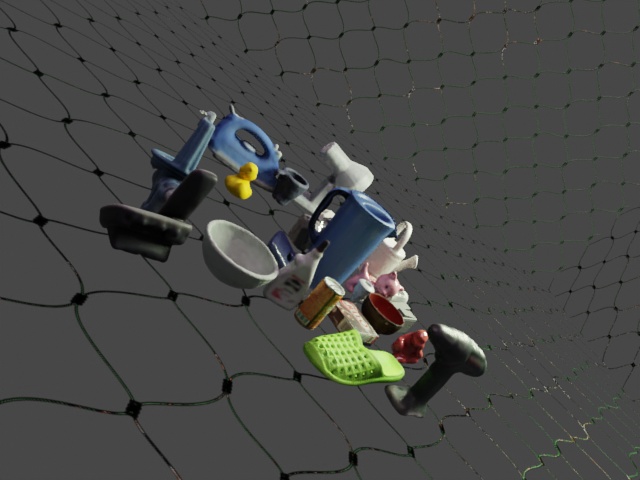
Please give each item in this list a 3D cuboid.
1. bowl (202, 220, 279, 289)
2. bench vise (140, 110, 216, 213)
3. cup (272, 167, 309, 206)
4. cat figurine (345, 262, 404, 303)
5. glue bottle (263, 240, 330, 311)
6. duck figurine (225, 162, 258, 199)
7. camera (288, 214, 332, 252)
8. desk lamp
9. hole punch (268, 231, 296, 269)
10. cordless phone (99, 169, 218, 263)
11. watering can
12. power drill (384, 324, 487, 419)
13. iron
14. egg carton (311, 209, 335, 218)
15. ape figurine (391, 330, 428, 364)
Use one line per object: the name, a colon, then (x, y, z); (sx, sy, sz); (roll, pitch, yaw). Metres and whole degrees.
bowl: (-0.167, 0.041, 1.112); (0.168, 0.074, 0.167); (35, 20, -14)
bench vise: (-0.257, -0.137, 1.117); (0.122, 0.219, 0.207); (22, 26, -42)
cup: (-0.102, -0.150, 1.628); (0.118, 0.095, 0.091); (20, 27, -45)
cat figurine: (0.149, 0.112, 1.479); (0.128, 0.117, 0.067); (41, 19, 2)
glue bottle: (-0.038, 0.063, 1.154); (0.078, 0.173, 0.037); (32, 20, -22)
duck figurine: (-0.196, -0.161, 1.491); (0.078, 0.086, 0.104); (34, 20, -17)
camera: (0.014, 0.005, 1.491); (0.144, 0.100, 0.136); (23, 25, -41)
desk lamp: (0.028, -0.182, 1.761); (0.204, 0.213, 0.118); (34, 20, -18)
hole punch: (-0.083, 0.044, 1.238); (0.101, 0.091, 0.109); (39, 19, -3)
cordless phone: (-0.272, -0.063, 0.978); (0.148, 0.185, 0.094); (17, 29, -49)
watering can: (0.202, 0.030, 1.647); (0.173, 0.194, 0.100); (26, 23, -35)
power drill: (0.233, 0.265, 1.160); (0.231, 0.208, 0.075); (22, 26, -43)
iron: (-0.196, -0.259, 1.623); (0.259, 0.141, 0.118); (35, 20, -16)
egg carton: (0.037, -0.024, 1.646); (0.150, 0.069, 0.107); (41, 19, 2)
ape figurine: (0.215, 0.247, 1.344); (0.078, 0.092, 0.076); (38, 19, -5)
